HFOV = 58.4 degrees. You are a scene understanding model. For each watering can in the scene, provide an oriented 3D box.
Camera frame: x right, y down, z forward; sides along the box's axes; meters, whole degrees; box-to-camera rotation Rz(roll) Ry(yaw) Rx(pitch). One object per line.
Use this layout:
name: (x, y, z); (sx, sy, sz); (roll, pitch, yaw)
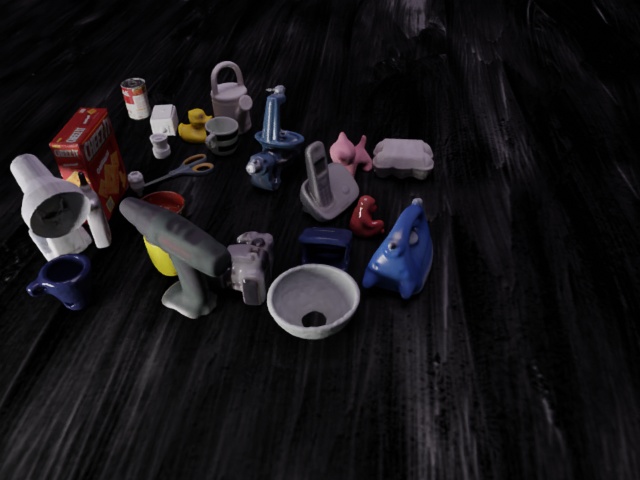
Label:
watering can: (-0.241, -0.390, 1.563); (0.172, 0.194, 0.101); (20, 45, 24)

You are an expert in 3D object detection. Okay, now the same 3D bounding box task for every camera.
camera: (-0.165, 0.044, 1.122); (0.136, 0.101, 0.143); (2, 41, 4)

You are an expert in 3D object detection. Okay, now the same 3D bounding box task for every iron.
iron: (0.171, -0.007, 1.139); (0.118, 0.141, 0.259); (14, 43, 18)

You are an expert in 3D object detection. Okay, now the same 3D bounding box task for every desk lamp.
desk lamp: (-0.551, -0.059, 1.170); (0.118, 0.214, 0.202); (-31, 48, -30)

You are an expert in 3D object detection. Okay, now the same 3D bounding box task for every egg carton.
egg carton: (0.206, -0.201, 1.422); (0.150, 0.069, 0.107); (3, 41, 5)

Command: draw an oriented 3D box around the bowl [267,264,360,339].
bowl: (-0.010, 0.124, 1.044); (0.167, 0.075, 0.167); (-1, 40, 1)

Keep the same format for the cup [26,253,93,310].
cup: (-0.480, 0.093, 1.080); (0.118, 0.095, 0.091); (-29, 48, -29)

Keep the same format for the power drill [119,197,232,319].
power drill: (-0.260, 0.037, 1.051); (0.229, 0.209, 0.076); (19, 45, 23)

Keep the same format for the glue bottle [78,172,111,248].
glue bottle: (-0.481, -0.069, 1.211); (0.037, 0.173, 0.078); (-17, 43, -17)

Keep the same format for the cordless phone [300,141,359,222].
cordless phone: (0.020, -0.148, 1.276); (0.093, 0.185, 0.148); (23, 46, 27)

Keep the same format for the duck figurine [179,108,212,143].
duck figurine: (-0.337, -0.317, 1.565); (0.104, 0.086, 0.077); (1, 40, 3)

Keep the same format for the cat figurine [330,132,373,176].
cat figurine: (0.071, -0.213, 1.404); (0.128, 0.118, 0.067); (-33, 49, -32)

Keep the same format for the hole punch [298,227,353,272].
hole punch: (0.011, 0.004, 1.171); (0.108, 0.091, 0.101); (3, 41, 6)

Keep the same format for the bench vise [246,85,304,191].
bench vise: (-0.104, -0.240, 1.362); (0.121, 0.220, 0.207); (3, 41, 6)

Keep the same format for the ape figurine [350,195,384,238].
ape figurine: (0.101, -0.055, 1.237); (0.076, 0.092, 0.077); (-10, 41, -9)
